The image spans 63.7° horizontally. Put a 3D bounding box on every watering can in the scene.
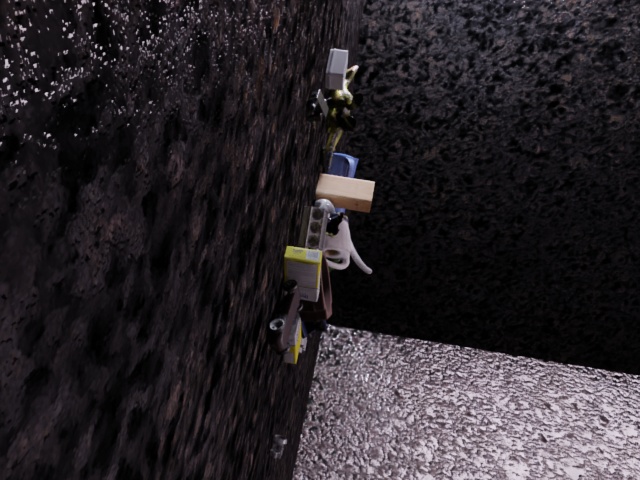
[{"bbox_3d":[0.082,0.013,2.014,0.345,0.103,0.228,20,60,-43],"label":"watering can"}]

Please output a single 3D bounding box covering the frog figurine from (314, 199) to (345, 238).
[{"bbox_3d":[0.006,-0.093,1.839,0.162,0.123,0.134,52,-22,42],"label":"frog figurine"}]

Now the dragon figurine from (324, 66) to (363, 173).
[{"bbox_3d":[0.061,-0.430,1.817,0.243,0.122,0.410,-161,-92,-85],"label":"dragon figurine"}]
